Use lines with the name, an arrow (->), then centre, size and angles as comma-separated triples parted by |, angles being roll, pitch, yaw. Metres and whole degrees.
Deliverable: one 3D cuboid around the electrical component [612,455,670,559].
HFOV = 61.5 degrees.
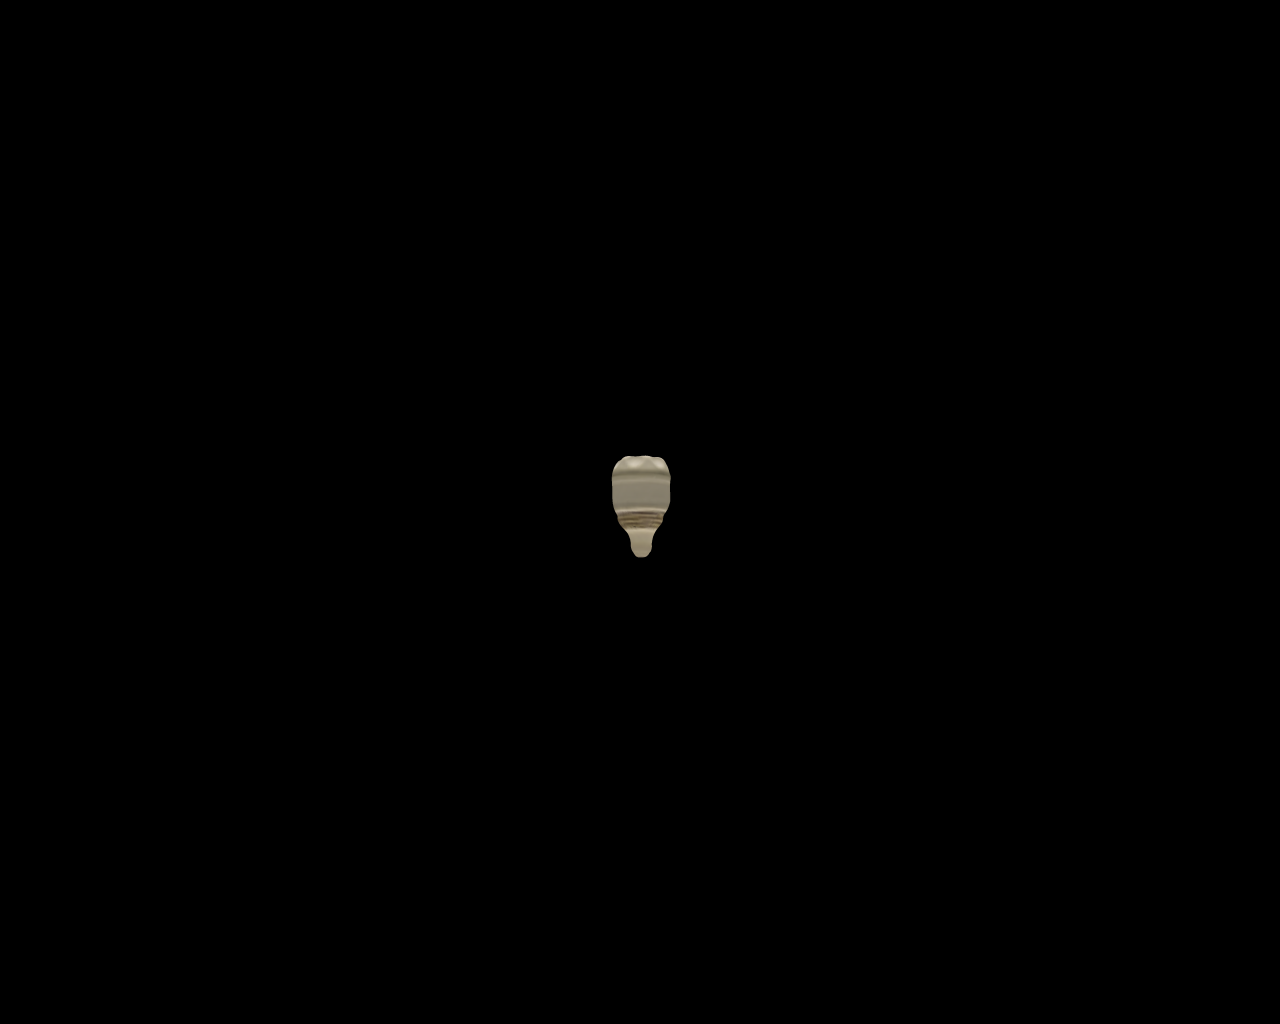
electrical component -> 0.001, -0.003, 0.650 | 0.035, 0.061, 0.035 | 0, -4, 0
